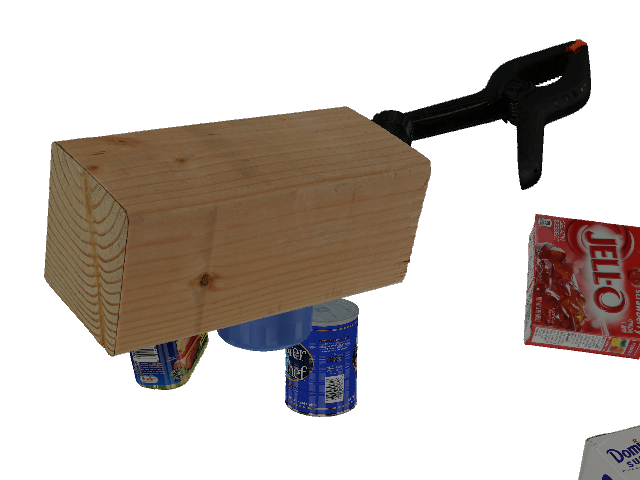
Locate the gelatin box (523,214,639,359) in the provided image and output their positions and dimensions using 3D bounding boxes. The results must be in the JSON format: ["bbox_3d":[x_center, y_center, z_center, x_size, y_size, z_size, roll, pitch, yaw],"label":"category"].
[{"bbox_3d":[0.171,0.028,0.685,0.073,0.089,0.030,8,-35,5],"label":"gelatin box"}]

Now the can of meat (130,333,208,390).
[{"bbox_3d":[-0.145,0.080,1.005,0.057,0.084,0.102,0,26,14],"label":"can of meat"}]

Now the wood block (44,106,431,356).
[{"bbox_3d":[-0.046,-0.013,0.629,0.205,0.091,0.090,-12,36,-36],"label":"wood block"}]

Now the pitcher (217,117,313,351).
[{"bbox_3d":[-0.052,-0.005,1.159,0.145,0.243,0.149,-3,19,-11],"label":"pitcher"}]

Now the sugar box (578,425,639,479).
[{"bbox_3d":[0.182,0.176,0.501,0.048,0.093,0.176,-9,28,-21],"label":"sugar box"}]

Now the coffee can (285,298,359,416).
[{"bbox_3d":[0.001,0.160,1.488,0.103,0.140,0.103,0,17,0],"label":"coffee can"}]

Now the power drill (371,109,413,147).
[{"bbox_3d":[-0.024,-0.051,0.878,0.188,0.057,0.184,1,37,19],"label":"power drill"}]

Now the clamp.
[{"bbox_3d":[0.179,-0.116,0.938,0.209,0.036,0.165,-32,40,-24],"label":"clamp"}]
